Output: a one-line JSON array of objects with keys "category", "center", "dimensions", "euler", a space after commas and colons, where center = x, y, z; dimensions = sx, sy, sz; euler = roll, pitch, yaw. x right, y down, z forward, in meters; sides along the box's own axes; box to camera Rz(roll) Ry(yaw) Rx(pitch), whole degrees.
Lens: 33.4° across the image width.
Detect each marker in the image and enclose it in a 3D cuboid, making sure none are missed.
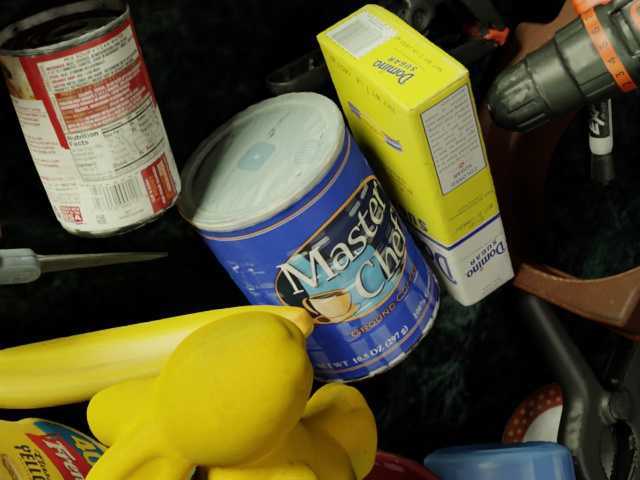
[{"category": "marker", "center": [0.206, -0.096, 0.788], "dimensions": [0.020, 0.020, 0.121], "euler": [-26, 120, -27]}]

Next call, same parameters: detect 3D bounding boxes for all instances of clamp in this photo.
[{"category": "clamp", "center": [0.211, 0.123, 0.823], "dimensions": [0.164, 0.036, 0.210], "euler": [7, 80, -31]}, {"category": "clamp", "center": [0.042, -0.128, 0.644], "dimensions": [0.171, 0.039, 0.120], "euler": [14, 108, -37]}]

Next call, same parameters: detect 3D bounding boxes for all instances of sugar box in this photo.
[{"category": "sugar box", "center": [0.059, -0.045, 0.626], "dimensions": [0.048, 0.093, 0.176], "euler": [-33, 137, -11]}]

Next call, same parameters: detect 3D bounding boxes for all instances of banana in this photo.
[{"category": "banana", "center": [-0.103, 0.065, 0.577], "dimensions": [0.197, 0.070, 0.037], "euler": [-10, 92, -12]}]

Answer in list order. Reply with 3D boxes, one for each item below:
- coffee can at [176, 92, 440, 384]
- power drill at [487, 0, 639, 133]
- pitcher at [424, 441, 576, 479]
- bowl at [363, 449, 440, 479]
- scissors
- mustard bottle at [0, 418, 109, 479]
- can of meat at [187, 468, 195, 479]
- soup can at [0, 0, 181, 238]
[{"category": "coffee can", "center": [-0.004, 0.001, 0.616], "dimensions": [0.102, 0.103, 0.140], "euler": [-45, 127, -15]}, {"category": "power drill", "center": [0.150, -0.175, 0.617], "dimensions": [0.188, 0.185, 0.057], "euler": [65, 20, 7]}, {"category": "pitcher", "center": [0.126, 0.271, 0.764], "dimensions": [0.149, 0.145, 0.243], "euler": [-1, 81, -23]}, {"category": "bowl", "center": [0.032, 0.221, 0.721], "dimensions": [0.162, 0.162, 0.055], "euler": [-61, 166, -1]}, {"category": "scissors", "center": [-0.173, 0.023, 0.548], "dimensions": [0.096, 0.016, 0.201], "euler": [-34, 159, 23]}, {"category": "mustard bottle", "center": [-0.146, 0.138, 0.560], "dimensions": [0.058, 0.096, 0.191], "euler": [-40, 155, 8]}, {"category": "can of meat", "center": [-0.054, 0.162, 0.670], "dimensions": [0.083, 0.058, 0.102], "euler": [39, 82, -40]}, {"category": "soup can", "center": [-0.114, -0.061, 0.534], "dimensions": [0.068, 0.069, 0.102], "euler": [-29, 122, -25]}]
